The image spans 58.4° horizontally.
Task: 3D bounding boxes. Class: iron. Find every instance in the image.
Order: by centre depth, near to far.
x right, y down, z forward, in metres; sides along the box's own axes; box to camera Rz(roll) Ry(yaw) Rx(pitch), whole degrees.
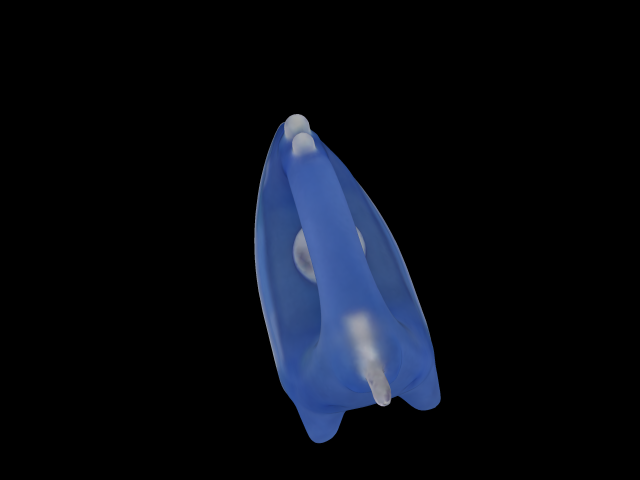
[{"bbox_3d":[0.004,0.001,0.400,0.118,0.141,0.258,-16,74,-4],"label":"iron"}]
